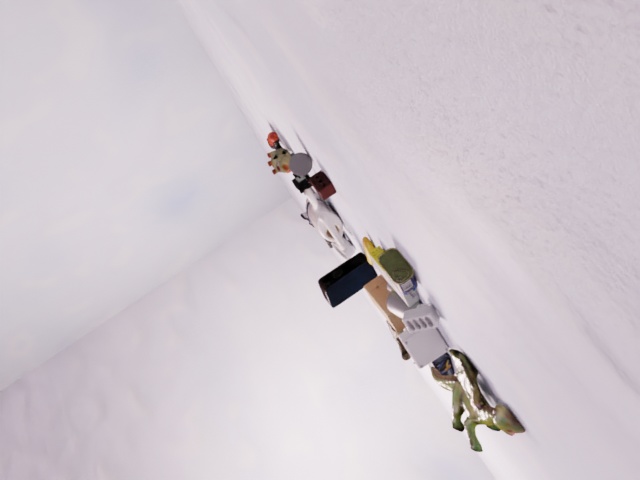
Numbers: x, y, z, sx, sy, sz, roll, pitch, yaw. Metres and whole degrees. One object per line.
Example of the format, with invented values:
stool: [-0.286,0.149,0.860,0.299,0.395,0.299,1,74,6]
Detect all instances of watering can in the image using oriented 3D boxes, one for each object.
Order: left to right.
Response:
watering can: [0.006,-0.104,2.063,0.341,0.104,0.228,57,178,-31]

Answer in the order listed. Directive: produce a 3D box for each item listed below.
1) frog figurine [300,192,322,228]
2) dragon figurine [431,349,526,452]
frog figurine: [-0.012,-0.149,2.249,0.140,0.123,0.156,-115,32,-47]
dragon figurine: [0.396,0.396,1.393,0.416,0.123,0.238,-134,30,-58]
